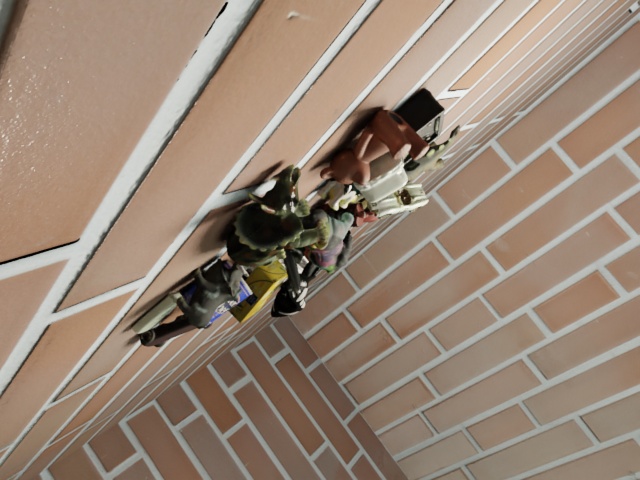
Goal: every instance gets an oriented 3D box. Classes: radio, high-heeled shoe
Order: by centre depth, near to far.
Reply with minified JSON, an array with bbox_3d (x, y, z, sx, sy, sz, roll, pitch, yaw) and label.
[{"bbox_3d":[0.220,-0.259,1.260,0.131,0.073,0.229,-38,172,6],"label":"radio"},{"bbox_3d":[-0.103,0.172,1.523,0.145,0.086,0.248,-21,157,-53],"label":"high-heeled shoe"}]

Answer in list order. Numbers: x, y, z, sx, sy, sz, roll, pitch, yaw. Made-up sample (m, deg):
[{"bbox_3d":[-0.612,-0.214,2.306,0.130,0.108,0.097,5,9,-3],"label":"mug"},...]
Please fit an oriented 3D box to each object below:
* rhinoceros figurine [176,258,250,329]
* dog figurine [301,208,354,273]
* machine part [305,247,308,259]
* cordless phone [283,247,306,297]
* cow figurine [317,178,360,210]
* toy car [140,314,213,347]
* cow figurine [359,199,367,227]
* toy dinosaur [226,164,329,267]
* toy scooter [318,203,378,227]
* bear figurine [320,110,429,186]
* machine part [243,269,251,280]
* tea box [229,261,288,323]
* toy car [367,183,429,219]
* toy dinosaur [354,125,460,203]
[{"bbox_3d":[-0.238,0.111,1.221,0.190,0.112,0.073,-52,171,-13],"label":"rhinoceros figurine"},{"bbox_3d":[0.000,0.009,1.295,0.219,0.109,0.191,-36,132,-65],"label":"dog figurine"},{"bbox_3d":[-0.058,0.063,1.835,0.201,0.087,0.201,-38,170,-1],"label":"machine part"},{"bbox_3d":[-0.074,0.062,1.385,0.089,0.184,0.146,-11,165,-9],"label":"cordless phone"},{"bbox_3d":[0.068,-0.134,1.355,0.098,0.068,0.167,-47,170,22],"label":"cow figurine"},{"bbox_3d":[-0.373,0.226,1.403,0.202,0.053,0.089,-23,157,1],"label":"toy car"},{"bbox_3d":[0.154,-0.113,1.767,0.195,0.085,0.127,-38,178,24],"label":"cow figurine"},{"bbox_3d":[-0.125,-0.004,1.106,0.192,0.131,0.405,-10,165,-36],"label":"toy dinosaur"},{"bbox_3d":[0.070,-0.066,1.456,0.184,0.075,0.135,-1,-178,2],"label":"toy scooter"},{"bbox_3d":[0.103,-0.167,1.108,0.196,0.132,0.120,-48,156,28],"label":"bear figurine"},{"bbox_3d":[-0.261,0.134,1.466,0.179,0.056,0.179,-37,173,-5],"label":"machine part"},{"bbox_3d":[-0.167,0.133,1.432,0.169,0.068,0.098,-48,171,25],"label":"tea box"},{"bbox_3d":[0.212,-0.109,1.469,0.202,0.073,0.056,-14,165,-34],"label":"toy car"},{"bbox_3d":[0.199,-0.182,1.537,0.471,0.105,0.198,-36,165,23],"label":"toy dinosaur"}]
